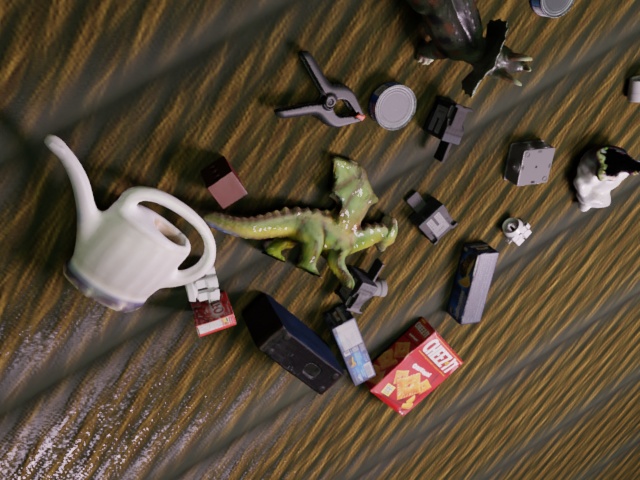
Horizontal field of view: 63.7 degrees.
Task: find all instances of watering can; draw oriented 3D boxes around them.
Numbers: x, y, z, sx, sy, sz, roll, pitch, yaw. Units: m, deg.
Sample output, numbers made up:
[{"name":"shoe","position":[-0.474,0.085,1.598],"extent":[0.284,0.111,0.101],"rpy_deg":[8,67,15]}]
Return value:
[{"name":"watering can","position":[-0.342,-0.008,0.858],"extent":[0.343,0.106,0.223],"rpy_deg":[37,99,-33]}]

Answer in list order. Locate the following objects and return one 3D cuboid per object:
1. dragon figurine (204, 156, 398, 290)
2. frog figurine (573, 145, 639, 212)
[{"name":"dragon figurine","position":[0.003,-0.051,1.004],"extent":[0.406,0.123,0.244],"rpy_deg":[29,85,-33]},{"name":"frog figurine","position":[0.662,-0.146,1.222],"extent":[0.138,0.124,0.156],"rpy_deg":[-30,160,-14]}]
